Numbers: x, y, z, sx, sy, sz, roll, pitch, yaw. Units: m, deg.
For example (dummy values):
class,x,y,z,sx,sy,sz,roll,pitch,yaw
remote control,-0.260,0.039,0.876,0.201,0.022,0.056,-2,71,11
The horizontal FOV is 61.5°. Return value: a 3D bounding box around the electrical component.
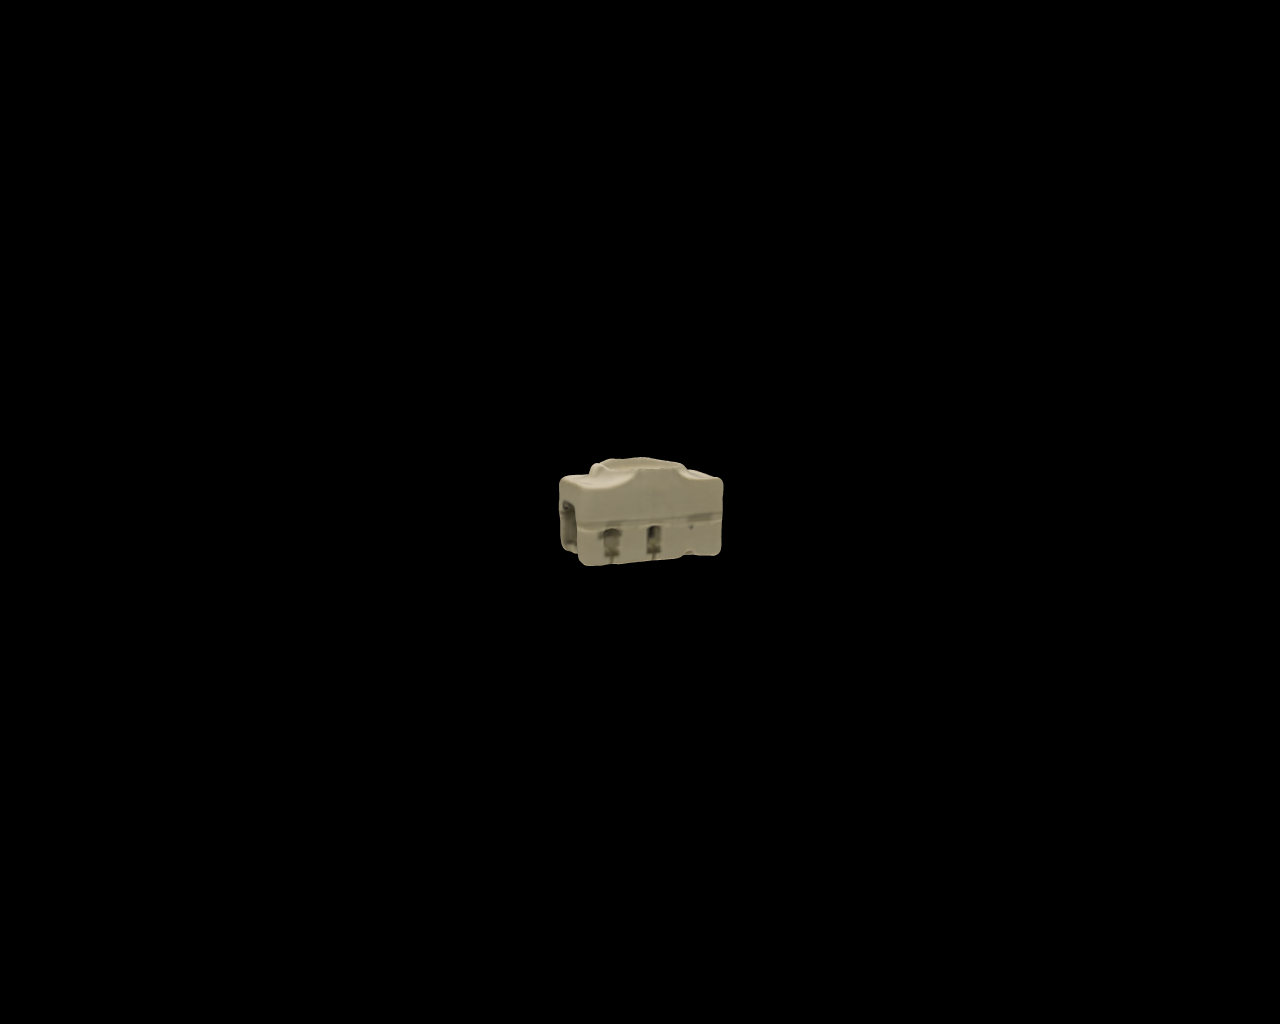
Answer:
class,x,y,z,sx,sy,sz,roll,pitch,yaw
electrical component,0.001,-0.003,0.650,0.090,0.055,0.050,-4,12,-20
